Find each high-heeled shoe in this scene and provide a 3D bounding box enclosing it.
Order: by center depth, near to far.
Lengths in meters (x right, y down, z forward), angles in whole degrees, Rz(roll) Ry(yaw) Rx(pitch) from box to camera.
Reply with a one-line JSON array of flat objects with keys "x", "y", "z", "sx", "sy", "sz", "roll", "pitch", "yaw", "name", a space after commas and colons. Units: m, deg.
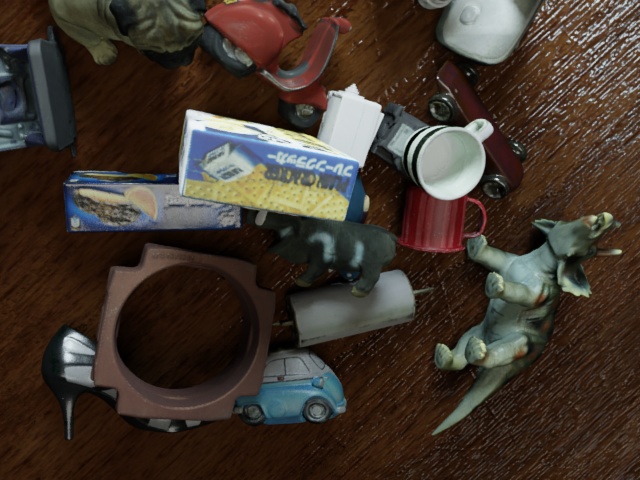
[{"x": -0.240, "y": 0.186, "z": 0.726, "sx": 0.248, "sy": 0.086, "sz": 0.145, "roll": 5, "pitch": 77, "yaw": -34, "name": "high-heeled shoe"}]

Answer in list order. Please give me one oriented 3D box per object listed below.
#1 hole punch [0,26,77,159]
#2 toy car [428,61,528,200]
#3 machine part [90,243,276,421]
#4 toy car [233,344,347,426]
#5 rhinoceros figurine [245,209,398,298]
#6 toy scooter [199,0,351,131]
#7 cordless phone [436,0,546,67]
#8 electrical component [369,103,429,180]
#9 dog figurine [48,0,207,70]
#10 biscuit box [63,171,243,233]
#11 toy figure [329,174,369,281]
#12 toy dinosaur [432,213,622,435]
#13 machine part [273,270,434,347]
[{"x": -0.308, "y": -0.146, "z": 0.552, "sx": 0.092, "sy": 0.116, "sz": 0.142, "roll": -8, "pitch": 107, "yaw": -8, "name": "hole punch"}, {"x": 0.208, "y": -0.144, "z": 0.715, "sx": 0.202, "sy": 0.053, "sz": 0.089, "roll": 47, "pitch": 62, "yaw": -22, "name": "toy car"}, {"x": -0.167, "y": 0.112, "z": 0.667, "sx": 0.201, "sy": 0.087, "sz": 0.201, "roll": 10, "pitch": 87, "yaw": -20, "name": "machine part"}, {"x": -0.044, "y": 0.200, "z": 0.758, "sx": 0.162, "sy": 0.109, "sz": 0.103, "roll": -1, "pitch": 86, "yaw": -2, "name": "toy car"}, {"x": -0.001, "y": -0.002, "z": 0.664, "sx": 0.190, "sy": 0.073, "sz": 0.112, "roll": 17, "pitch": 124, "yaw": 8, "name": "rhinoceros figurine"}, {"x": -0.038, "y": -0.222, "z": 0.612, "sx": 0.183, "sy": 0.075, "sz": 0.135, "roll": 33, "pitch": 102, "yaw": -38, "name": "toy scooter"}, {"x": 0.231, "y": -0.270, "z": 0.615, "sx": 0.088, "sy": 0.184, "sz": 0.146, "roll": 25, "pitch": 100, "yaw": -26, "name": "cordless phone"}, {"x": 0.124, "y": -0.120, "z": 0.712, "sx": 0.119, "sy": 0.048, "sz": 0.074, "roll": 26, "pitch": 101, "yaw": -22, "name": "electrical component"}, {"x": -0.197, "y": -0.227, "z": 0.513, "sx": 0.172, "sy": 0.191, "sz": 0.121, "roll": -1, "pitch": 109, "yaw": -13, "name": "dog figurine"}, {"x": -0.195, "y": -0.046, "z": 0.646, "sx": 0.203, "sy": 0.059, "sz": 0.062, "roll": -2, "pitch": 109, "yaw": -15, "name": "biscuit box"}, {"x": 0.036, "y": -0.020, "z": 0.718, "sx": 0.058, "sy": 0.064, "sz": 0.154, "roll": -34, "pitch": 126, "yaw": -43, "name": "toy figure"}, {"x": 0.297, "y": 0.121, "z": 0.811, "sx": 0.192, "sy": 0.131, "sz": 0.404, "roll": 9, "pitch": 112, "yaw": -17, "name": "toy dinosaur"}, {"x": 0.041, "y": 0.094, "z": 0.749, "sx": 0.243, "sy": 0.079, "sz": 0.079, "roll": -12, "pitch": 111, "yaw": -10, "name": "machine part"}]
